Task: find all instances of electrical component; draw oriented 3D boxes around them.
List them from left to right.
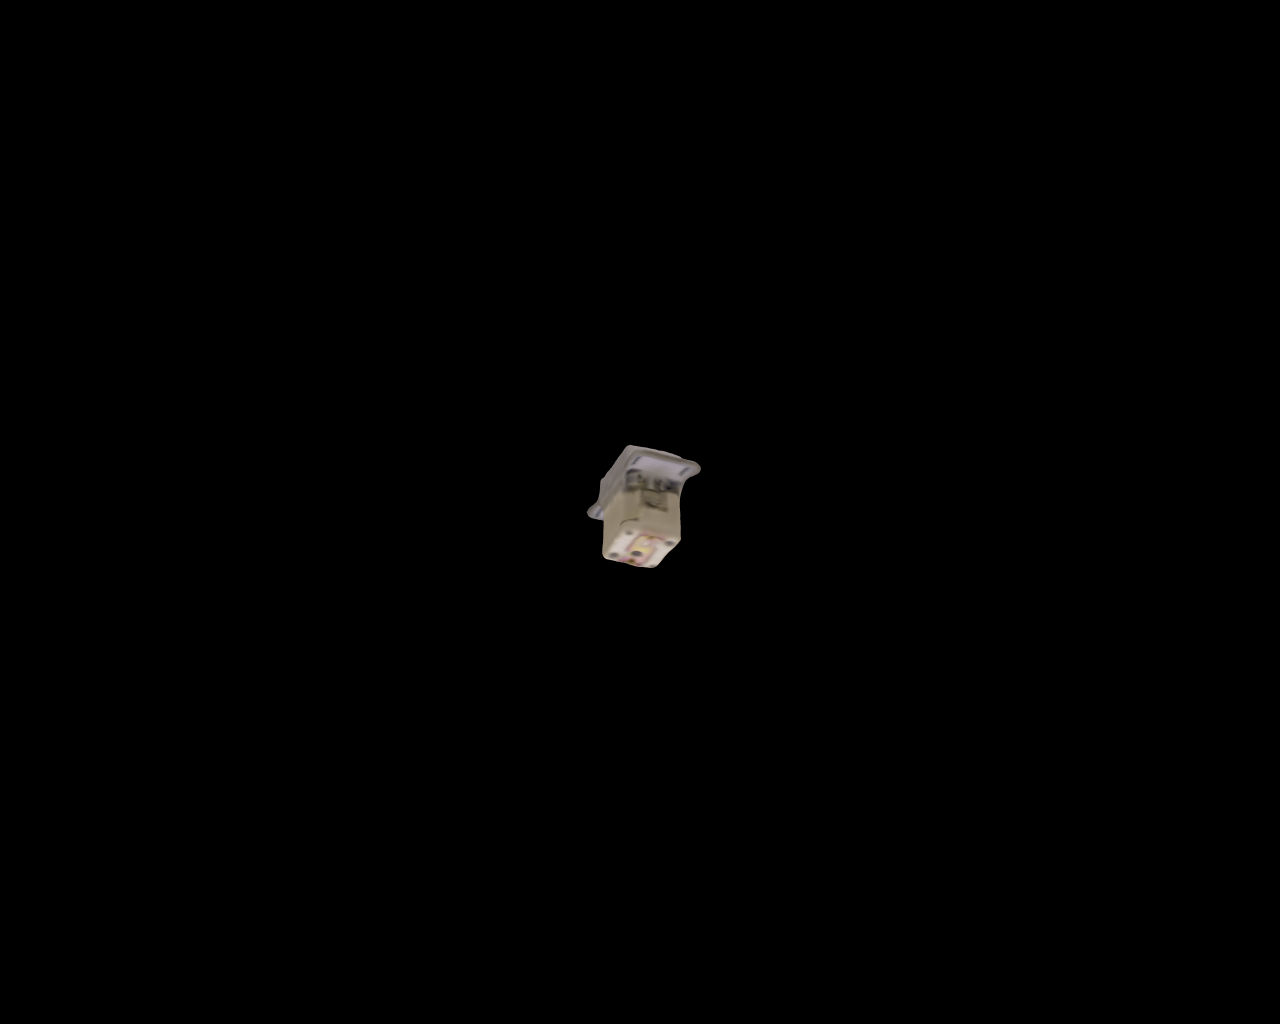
[{"bbox_3d":[0.001,-0.003,0.650,0.042,0.064,0.081,12,-33,-19],"label":"electrical component"}]
